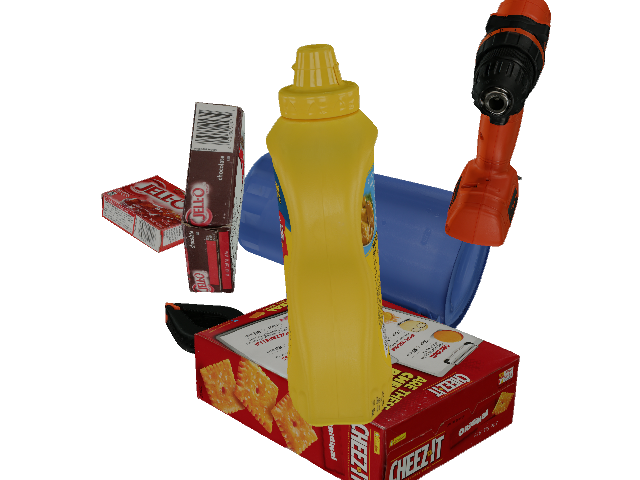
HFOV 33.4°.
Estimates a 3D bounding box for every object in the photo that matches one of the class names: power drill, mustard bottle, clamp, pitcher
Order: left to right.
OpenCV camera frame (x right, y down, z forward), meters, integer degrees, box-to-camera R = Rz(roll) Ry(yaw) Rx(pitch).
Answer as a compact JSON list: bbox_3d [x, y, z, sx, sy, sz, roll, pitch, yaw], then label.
[{"bbox_3d":[-0.103,0.118,1.234,0.210,0.036,0.164,14,25,24],"label":"clamp"},{"bbox_3d":[0.005,-0.006,0.562,0.058,0.192,0.096,-3,19,5],"label":"mustard bottle"},{"bbox_3d":[0.037,0.001,1.054,0.243,0.145,0.149,17,23,21],"label":"pitcher"},{"bbox_3d":[0.146,-0.091,0.876,0.057,0.188,0.184,15,36,11],"label":"power drill"}]

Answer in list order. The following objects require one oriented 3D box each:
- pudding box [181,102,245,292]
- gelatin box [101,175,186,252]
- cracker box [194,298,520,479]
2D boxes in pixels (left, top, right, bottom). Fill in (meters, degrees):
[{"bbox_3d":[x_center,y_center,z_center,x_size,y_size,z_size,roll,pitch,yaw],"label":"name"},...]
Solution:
[{"bbox_3d":[-0.078,-0.031,0.786,0.039,0.113,0.090,5,-34,-1],"label":"pudding box"},{"bbox_3d":[-0.161,-0.028,1.053,0.089,0.030,0.073,30,35,31],"label":"gelatin box"},{"bbox_3d":[0.026,0.113,0.869,0.163,0.072,0.214,-20,29,-41],"label":"cracker box"}]
